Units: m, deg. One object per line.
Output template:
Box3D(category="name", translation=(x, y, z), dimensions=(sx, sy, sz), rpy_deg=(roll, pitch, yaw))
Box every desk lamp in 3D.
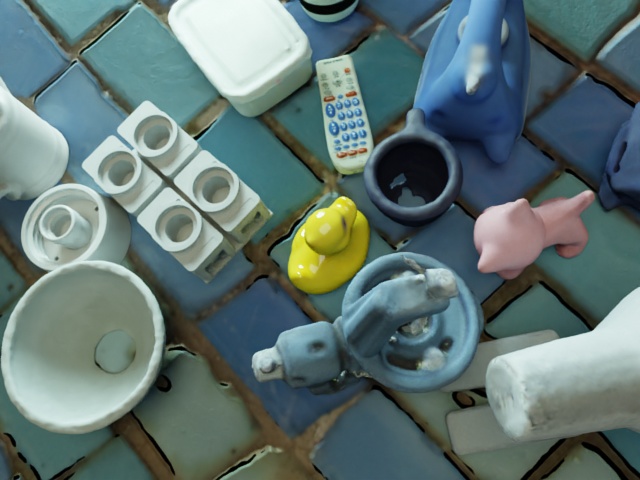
Box3D(category="desk lamp", translation=(0.200, 0.112, 0.443), dimensions=(0.203, 0.214, 0.118), rpy_deg=(-13, 72, 5))

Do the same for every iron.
Box3D(category="iron", translation=(0.166, -0.217, 0.583), dimensions=(0.118, 0.141, 0.258), rpy_deg=(10, 75, 12))

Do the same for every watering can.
Box3D(category="watering can", translation=(-0.370, -0.128, 0.610), dimensions=(0.101, 0.194, 0.172), rpy_deg=(-30, 71, -1))

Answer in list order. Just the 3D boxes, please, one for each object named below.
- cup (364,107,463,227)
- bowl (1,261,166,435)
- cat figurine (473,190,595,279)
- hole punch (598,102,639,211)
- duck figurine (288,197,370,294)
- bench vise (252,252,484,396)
Box3D(category="cup", translation=(0.093, -0.062, 0.573), dimensions=(0.091, 0.095, 0.118), rpy_deg=(1, 74, 9))
Box3D(category="bowl", translation=(-0.226, 0.109, 0.582), dimensions=(0.167, 0.075, 0.167), rpy_deg=(-2, 73, 8))
Box3D(category="cat figurine", translation=(0.193, -0.010, 0.531), dimensions=(0.128, 0.118, 0.067), rpy_deg=(-24, 71, 1))
Box3D(category="hole punch", translation=(0.332, -0.079, 0.544), dimensions=(0.101, 0.091, 0.109), rpy_deg=(20, 78, 14))
Box3D(category="duck figurine", translation=(0.005, 0.002, 0.572), dimensions=(0.077, 0.086, 0.104), rpy_deg=(35, 82, 17))
Box3D(category="bench vise", translation=(0.045, 0.085, 0.471), dimensions=(0.207, 0.220, 0.121), rpy_deg=(-35, 72, -2))
